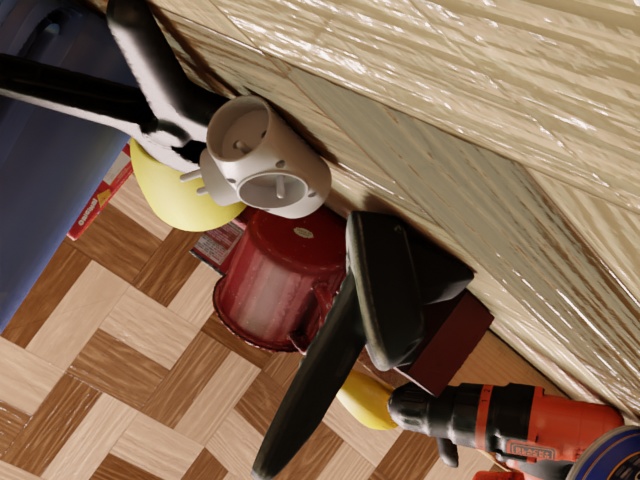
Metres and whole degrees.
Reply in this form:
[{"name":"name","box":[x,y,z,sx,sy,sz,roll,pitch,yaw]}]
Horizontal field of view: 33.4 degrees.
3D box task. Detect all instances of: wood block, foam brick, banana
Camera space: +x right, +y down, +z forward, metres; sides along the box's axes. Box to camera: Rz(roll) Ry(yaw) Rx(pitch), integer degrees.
[{"name":"wood block","box":[0.143,0.137,0.980,0.205,0.091,0.090,39,175,-33]},{"name":"foam brick","box":[0.081,0.067,0.797,0.053,0.078,0.051,31,173,46]},{"name":"banana","box":[0.049,0.142,0.969,0.070,0.037,0.197,58,-174,24]}]

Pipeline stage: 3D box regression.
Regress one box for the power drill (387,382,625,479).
[{"name":"power drill","box":[0.153,0.183,0.887,0.185,0.057,0.187,8,145,17]}]

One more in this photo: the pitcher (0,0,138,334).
[{"name":"pitcher","box":[-0.225,-0.057,0.768,0.149,0.243,0.145,36,168,-38]}]

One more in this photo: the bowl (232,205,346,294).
[{"name":"bowl","box":[-0.006,0.001,0.941,0.162,0.055,0.162,36,176,2]}]

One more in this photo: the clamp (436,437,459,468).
[{"name":"clamp","box":[0.140,0.135,1.103,0.171,0.120,0.039,61,160,14]}]

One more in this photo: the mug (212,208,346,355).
[{"name":"mug","box":[-0.022,0.033,0.801,0.093,0.082,0.117,-1,-138,-31]}]

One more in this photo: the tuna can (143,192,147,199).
[{"name":"tuna can","box":[-0.128,-0.065,1.022,0.033,0.086,0.086,37,177,-36]}]

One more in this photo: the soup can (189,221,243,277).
[{"name":"soup can","box":[-0.070,-0.009,1.040,0.068,0.102,0.068,36,177,2]}]

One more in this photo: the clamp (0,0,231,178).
[{"name":"clamp","box":[-0.105,-0.080,0.673,0.165,0.036,0.209,-3,155,39]}]

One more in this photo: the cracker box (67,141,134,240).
[{"name":"cracker box","box":[-0.251,-0.096,1.158,0.072,0.164,0.214,40,175,-20]}]

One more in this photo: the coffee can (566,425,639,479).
[{"name":"coffee can","box":[0.252,0.206,0.744,0.102,0.103,0.140,39,175,-36]}]
